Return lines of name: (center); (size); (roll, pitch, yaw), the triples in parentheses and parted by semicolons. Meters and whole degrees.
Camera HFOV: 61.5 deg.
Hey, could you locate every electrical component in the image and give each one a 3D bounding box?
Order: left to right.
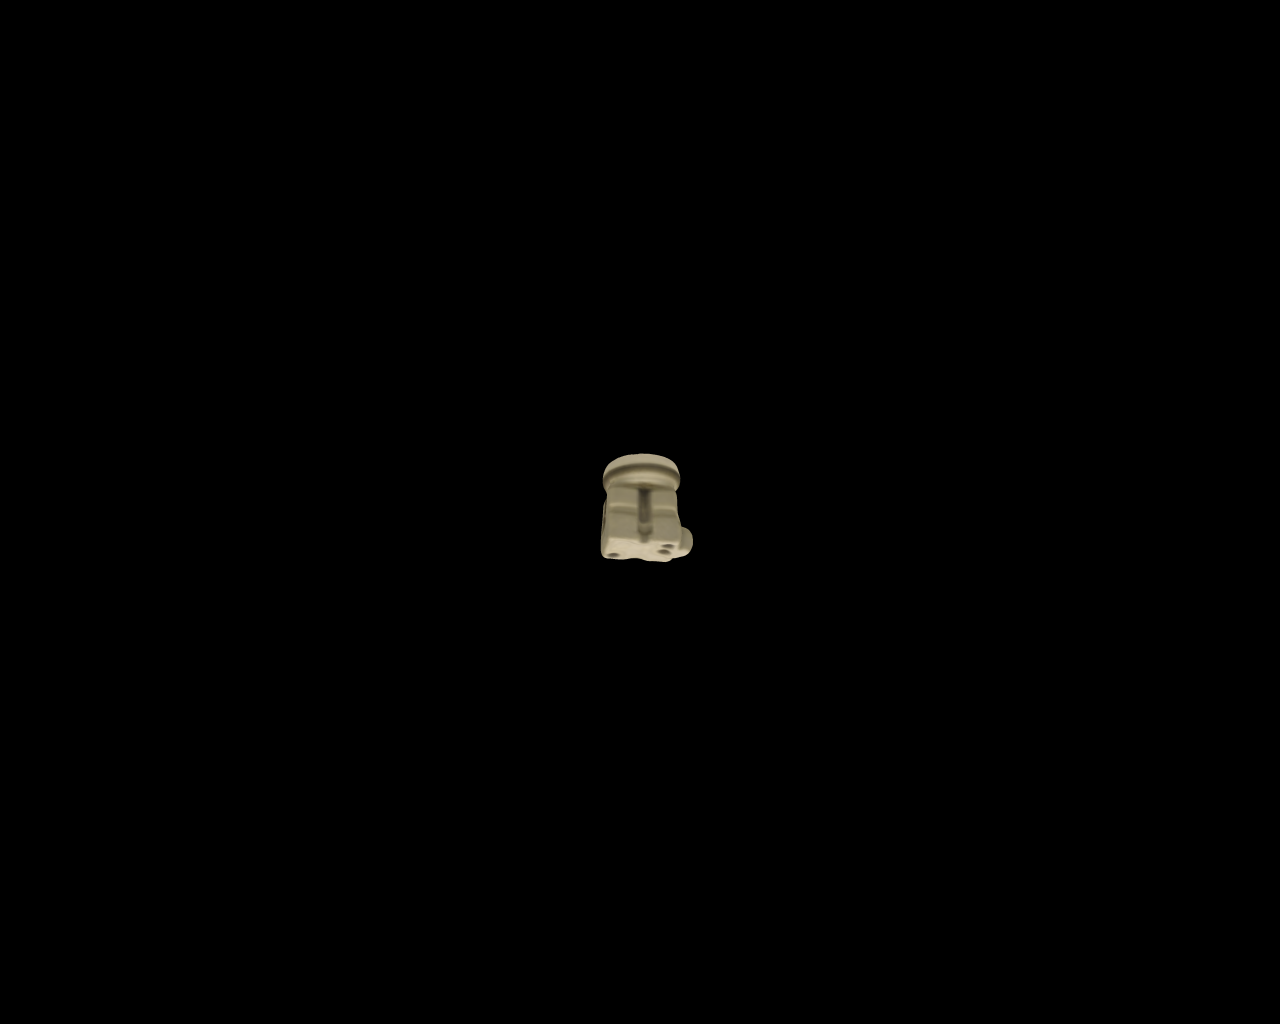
electrical component: (0.001, -0.003, 0.650); (0.066, 0.055, 0.048); (4, -24, -9)
